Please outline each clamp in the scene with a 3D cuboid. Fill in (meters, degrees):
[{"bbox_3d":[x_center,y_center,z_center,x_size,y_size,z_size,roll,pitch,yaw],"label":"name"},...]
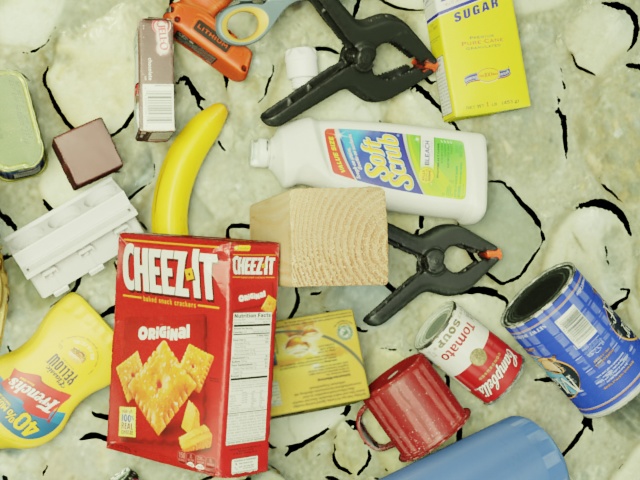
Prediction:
[{"bbox_3d":[0.032,-0.184,1.118,0.209,0.036,0.165,9,105,-36],"label":"clamp"},{"bbox_3d":[0.112,0.015,1.159,0.171,0.039,0.120,-16,97,-19],"label":"clamp"}]

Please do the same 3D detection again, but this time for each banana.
[{"bbox_3d":[-0.139,-0.048,1.106,0.069,0.037,0.198,7,88,-31],"label":"banana"}]

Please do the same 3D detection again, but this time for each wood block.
[{"bbox_3d":[-0.007,0.001,1.045,0.090,0.206,0.090,-2,88,-13],"label":"wood block"}]

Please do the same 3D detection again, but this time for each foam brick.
[{"bbox_3d":[-0.232,-0.084,1.062,0.051,0.078,0.053,-26,94,-14],"label":"foam brick"}]

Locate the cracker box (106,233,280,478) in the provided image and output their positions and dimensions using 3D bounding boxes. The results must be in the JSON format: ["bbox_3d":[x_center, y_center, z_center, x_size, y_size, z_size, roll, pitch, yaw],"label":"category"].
[{"bbox_3d":[-0.123,0.103,1.004,0.071,0.164,0.214,2,92,-49],"label":"cracker box"}]

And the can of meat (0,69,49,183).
[{"bbox_3d":[-0.303,-0.111,1.044,0.057,0.084,0.102,-15,92,-14],"label":"can of meat"}]

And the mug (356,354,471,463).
[{"bbox_3d":[0.089,0.180,1.130,0.117,0.093,0.081,-35,91,24],"label":"mug"}]

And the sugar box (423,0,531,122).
[{"bbox_3d":[0.170,-0.225,1.176,0.093,0.048,0.176,-10,92,-13],"label":"sugar box"}]

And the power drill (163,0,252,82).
[{"bbox_3d":[-0.063,-0.263,1.120,0.184,0.057,0.187,33,80,-10],"label":"power drill"}]

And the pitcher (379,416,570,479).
[{"bbox_3d":[0.134,0.284,1.102,0.242,0.149,0.145,-23,95,-27],"label":"pitcher"}]

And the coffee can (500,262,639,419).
[{"bbox_3d":[0.281,0.109,1.161,0.102,0.103,0.140,-44,98,-11],"label":"coffee can"}]

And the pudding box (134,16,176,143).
[{"bbox_3d":[-0.167,-0.159,1.074,0.039,0.090,0.113,1,89,-12],"label":"pudding box"}]

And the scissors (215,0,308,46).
[{"bbox_3d":[-0.025,-0.237,1.094,0.201,0.016,0.096,7,91,-20],"label":"scissors"}]

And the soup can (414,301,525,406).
[{"bbox_3d":[0.161,0.121,1.152,0.102,0.068,0.068,39,80,-8],"label":"soup can"}]

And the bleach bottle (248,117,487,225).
[{"bbox_3d":[0.049,-0.075,1.135,0.250,0.068,0.102,4,80,-11],"label":"bleach bottle"}]

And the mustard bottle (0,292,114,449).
[{"bbox_3d":[-0.282,0.147,1.052,0.191,0.058,0.096,-43,105,-11],"label":"mustard bottle"}]
